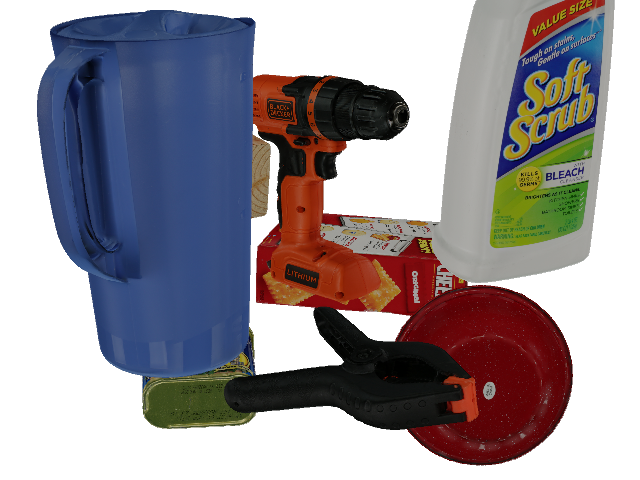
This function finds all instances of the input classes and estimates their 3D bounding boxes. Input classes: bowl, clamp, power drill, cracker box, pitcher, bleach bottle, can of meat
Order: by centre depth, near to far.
[{"bbox_3d":[0.122,-0.102,0.636,0.102,0.251,0.068,-10,29,-15],"label":"bleach bottle"},{"bbox_3d":[0.021,0.095,0.714,0.172,0.039,0.120,12,40,45],"label":"clamp"},{"bbox_3d":[-0.113,-0.031,0.726,0.149,0.243,0.145,-7,20,-16],"label":"pitcher"},{"bbox_3d":[0.008,-0.047,0.906,0.057,0.188,0.185,-17,21,-37],"label":"power drill"},{"bbox_3d":[0.139,0.121,0.912,0.162,0.162,0.055,0,5,2],"label":"bowl"},{"bbox_3d":[-0.105,0.117,0.924,0.102,0.057,0.084,-2,27,-7],"label":"can of meat"},{"bbox_3d":[0.051,0.025,1.142,0.214,0.072,0.164,5,15,8],"label":"cracker box"}]

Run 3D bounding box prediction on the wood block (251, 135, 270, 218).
[{"bbox_3d":[-0.152,-0.099,1.271,0.090,0.090,0.206,-12,29,-32],"label":"wood block"}]
